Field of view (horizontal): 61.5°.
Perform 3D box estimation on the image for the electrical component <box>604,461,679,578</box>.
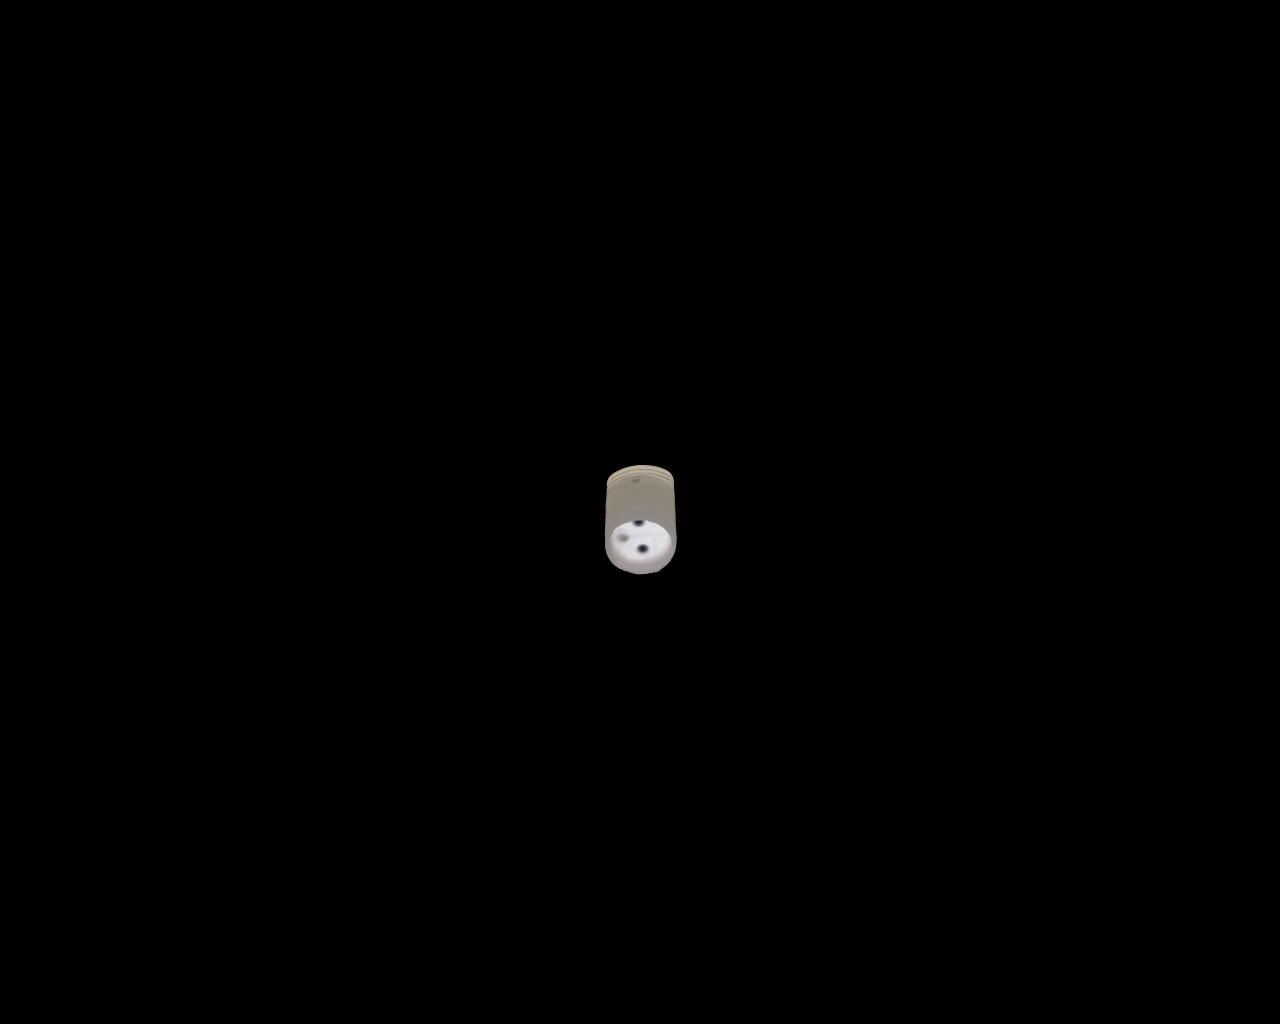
[{"bbox_3d":[0.001,-0.003,0.650,0.043,0.043,0.081,0,36,0],"label":"electrical component"}]
